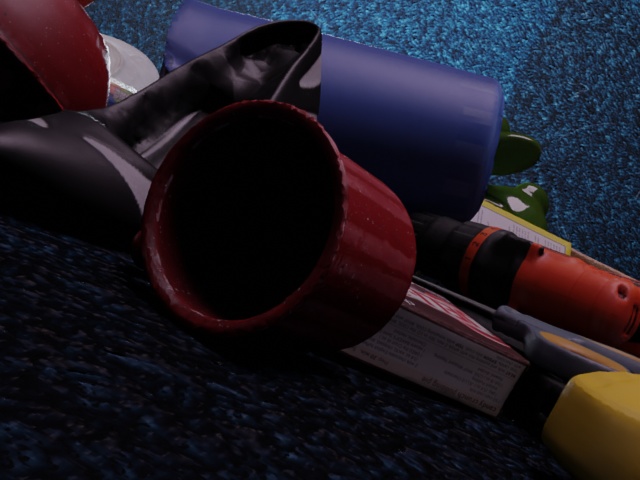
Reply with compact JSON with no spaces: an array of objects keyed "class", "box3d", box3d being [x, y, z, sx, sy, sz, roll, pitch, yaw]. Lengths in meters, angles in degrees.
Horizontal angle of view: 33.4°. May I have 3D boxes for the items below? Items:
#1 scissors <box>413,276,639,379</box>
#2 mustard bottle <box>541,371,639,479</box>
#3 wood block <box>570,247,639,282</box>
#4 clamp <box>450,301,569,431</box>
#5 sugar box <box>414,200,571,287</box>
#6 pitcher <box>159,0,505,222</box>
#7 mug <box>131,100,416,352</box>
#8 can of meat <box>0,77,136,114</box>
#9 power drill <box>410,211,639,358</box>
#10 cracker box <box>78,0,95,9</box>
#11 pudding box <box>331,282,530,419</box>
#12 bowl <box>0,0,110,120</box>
[{"class":"scissors","box3d":[0.100,0.046,0.569,0.202,0.016,0.096,21,6,37]},{"class":"mustard bottle","box3d":[0.163,0.110,0.384,0.096,0.058,0.192,26,6,-20]},{"class":"wood block","box3d":[0.308,0.092,1.014,0.206,0.090,0.090,29,6,27]},{"class":"clamp","box3d":[0.146,0.083,0.617,0.164,0.036,0.210,20,6,-1]},{"class":"sugar box","box3d":[0.117,0.012,0.866,0.176,0.093,0.048,24,-34,-12]},{"class":"pitcher","box3d":[0.005,-0.089,0.787,0.243,0.149,0.145,12,-39,3]},{"class":"mug","box3d":[-0.022,0.002,0.440,0.117,0.093,0.081,-11,-19,27]},{"class":"can of meat","box3d":[-0.174,-0.098,0.745,0.083,0.057,0.102,27,6,-18]},{"class":"power drill","box3d":[0.161,0.035,0.741,0.185,0.057,0.187,25,6,40]},{"class":"cracker box","box3d":[-0.288,-0.207,0.749,0.213,0.072,0.164,20,-28,-41]},{"class":"pudding box","box3d":[0.035,0.040,0.530,0.113,0.039,0.090,23,7,-29]},{"class":"bowl","box3d":[-0.171,-0.118,0.608,0.162,0.055,0.162,41,-15,13]}]
